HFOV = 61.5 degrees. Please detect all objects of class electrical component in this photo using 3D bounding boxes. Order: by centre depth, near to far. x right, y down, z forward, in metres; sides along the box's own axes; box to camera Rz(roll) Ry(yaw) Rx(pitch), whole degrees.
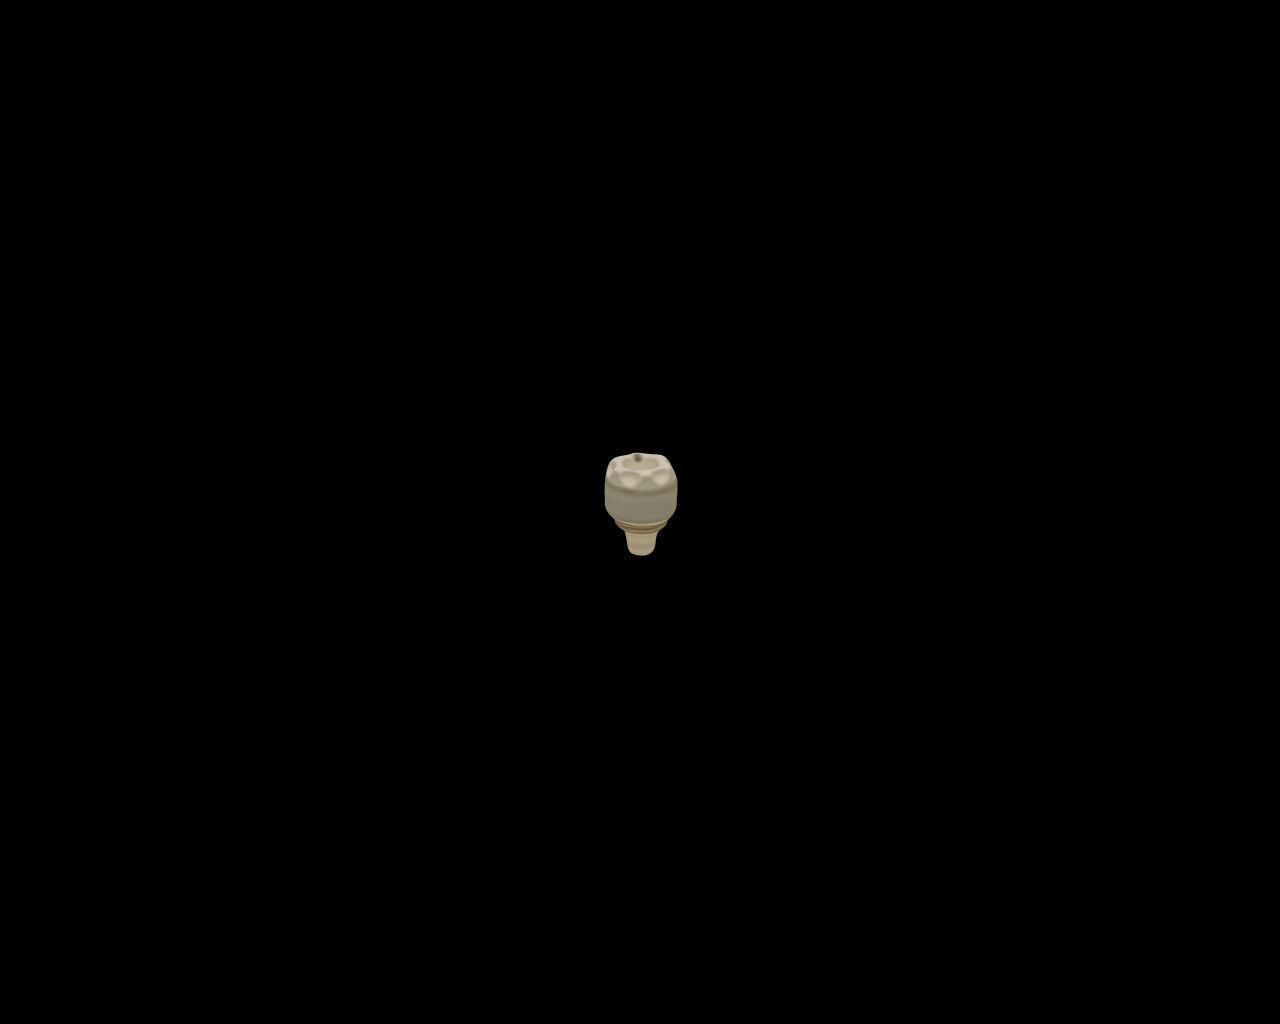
[{"bbox_3d":[0.001,-0.003,0.650,0.043,0.062,0.043,0,24,0],"label":"electrical component"}]
